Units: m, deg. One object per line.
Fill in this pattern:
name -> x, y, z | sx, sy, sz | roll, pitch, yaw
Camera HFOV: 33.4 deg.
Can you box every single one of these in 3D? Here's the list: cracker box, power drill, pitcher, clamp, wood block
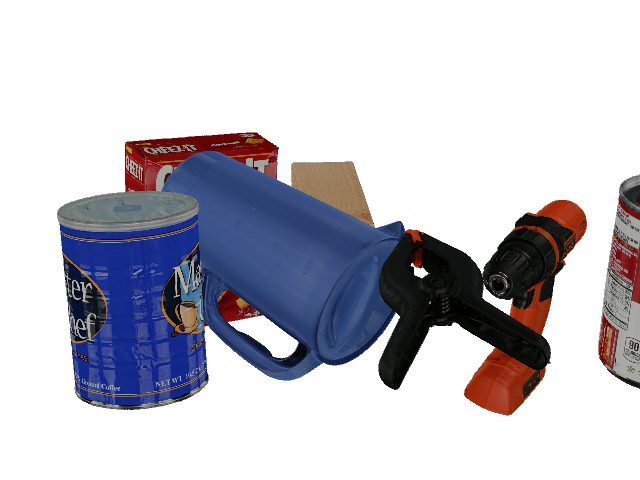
cracker box -> -0.136, -0.008, 1.218 | 0.163, 0.214, 0.072 | -8, 24, -29
power drill -> 0.187, 0.067, 0.999 | 0.057, 0.188, 0.184 | 24, 31, 25
pitcher -> -0.050, 0.015, 1.026 | 0.243, 0.145, 0.148 | 30, 31, 31
clamp -> 0.099, 0.048, 0.791 | 0.120, 0.039, 0.171 | 3, 36, -3
wood block -> 0.012, -0.027, 1.437 | 0.090, 0.090, 0.206 | -1, 27, -6

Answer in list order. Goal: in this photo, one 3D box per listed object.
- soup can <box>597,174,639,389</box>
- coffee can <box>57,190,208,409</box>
soup can -> 0.188, 0.022, 0.571 | 0.068, 0.102, 0.068 | 1, 25, 0
coffee can -> -0.139, 0.042, 0.800 | 0.103, 0.140, 0.103 | -2, 15, 0
